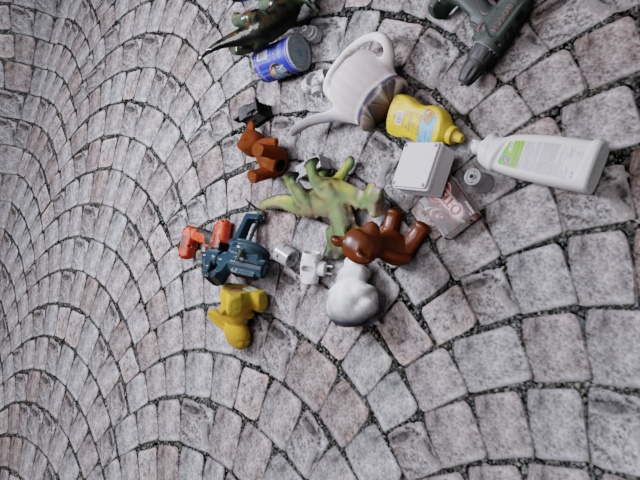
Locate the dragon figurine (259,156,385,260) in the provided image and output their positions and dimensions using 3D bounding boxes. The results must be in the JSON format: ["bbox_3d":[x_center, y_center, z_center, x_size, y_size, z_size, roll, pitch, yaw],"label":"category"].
[{"bbox_3d":[0.004,-0.065,1.286,0.405,0.122,0.245,-28,72,41],"label":"dragon figurine"}]

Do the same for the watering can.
[{"bbox_3d":[0.075,-0.348,1.279,0.344,0.103,0.228,-50,55,17],"label":"watering can"}]

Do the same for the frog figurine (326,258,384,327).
[{"bbox_3d":[0.073,0.114,1.171,0.137,0.123,0.160,-6,88,58],"label":"frog figurine"}]
